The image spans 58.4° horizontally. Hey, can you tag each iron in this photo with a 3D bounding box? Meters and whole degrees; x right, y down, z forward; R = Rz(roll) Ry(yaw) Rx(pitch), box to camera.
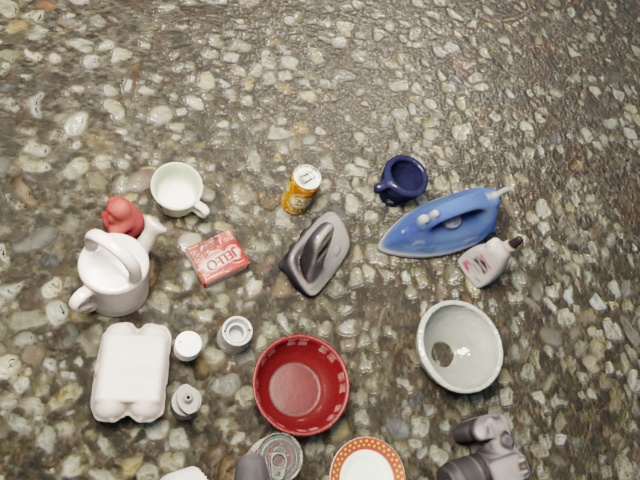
[{"bbox_3d":[0.243,-0.042,1.104,0.259,0.141,0.118,-18,73,-24],"label":"iron"}]

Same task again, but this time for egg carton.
[{"bbox_3d":[-0.283,0.198,0.861,0.107,0.069,0.150,6,65,-16],"label":"egg carton"}]

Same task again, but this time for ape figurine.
[{"bbox_3d":[-0.329,-0.040,0.944,0.076,0.092,0.078,18,62,-9],"label":"ape figurine"}]

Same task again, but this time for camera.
[{"bbox_3d":[0.263,0.370,0.944,0.137,0.100,0.143,-7,69,-21],"label":"camera"}]

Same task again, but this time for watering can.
[{"bbox_3d":[-0.304,0.034,0.859,0.101,0.194,0.173,20,61,-8],"label":"watering can"}]

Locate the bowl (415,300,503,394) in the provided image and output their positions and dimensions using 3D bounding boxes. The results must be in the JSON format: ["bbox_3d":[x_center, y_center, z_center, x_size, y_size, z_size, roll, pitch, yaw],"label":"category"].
[{"bbox_3d":[0.238,0.197,1.030,0.168,0.074,0.167,7,64,-15],"label":"bowl"}]

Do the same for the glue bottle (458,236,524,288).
[{"bbox_3d":[0.329,0.031,1.081,0.037,0.173,0.078,-32,79,-27],"label":"glue bottle"}]

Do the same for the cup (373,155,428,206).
[{"bbox_3d":[0.144,-0.102,1.126,0.118,0.095,0.091,-24,75,-26],"label":"cup"}]

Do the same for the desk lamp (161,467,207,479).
[{"bbox_3d":[-0.233,0.374,0.714,0.204,0.213,0.118,-12,70,-23],"label":"desk lamp"}]

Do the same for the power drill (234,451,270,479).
[{"bbox_3d":[-0.097,0.404,0.748,0.076,0.208,0.229,-2,67,-19],"label":"power drill"}]

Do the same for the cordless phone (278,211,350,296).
[{"bbox_3d":[0.009,0.004,0.981,0.094,0.185,0.148,35,60,0],"label":"cordless phone"}]
